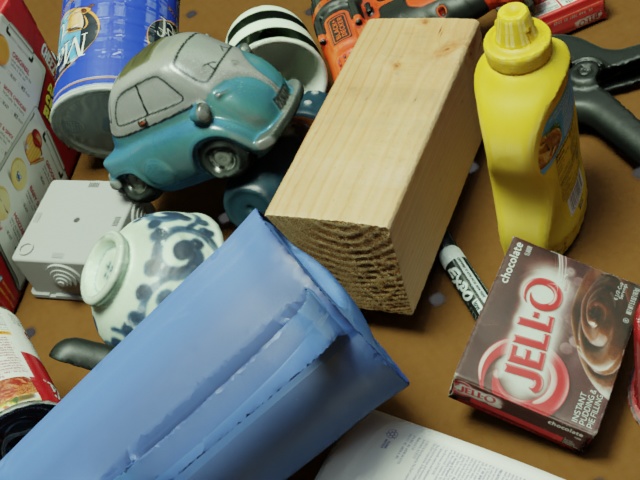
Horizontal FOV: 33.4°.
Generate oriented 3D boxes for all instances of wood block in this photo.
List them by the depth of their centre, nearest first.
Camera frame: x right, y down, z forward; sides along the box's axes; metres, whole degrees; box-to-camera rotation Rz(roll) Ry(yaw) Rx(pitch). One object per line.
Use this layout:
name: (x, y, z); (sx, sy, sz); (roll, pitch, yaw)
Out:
wood block: (0.049, -0.058, 0.757); (0.090, 0.091, 0.206); (6, 51, 25)

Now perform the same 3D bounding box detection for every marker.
marker: (0.102, 0.030, 0.737); (0.020, 0.020, 0.121); (-25, 48, -3)

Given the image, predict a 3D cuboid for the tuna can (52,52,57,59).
tuna can: (-0.279, -0.143, 1.002); (0.086, 0.033, 0.086); (-10, 49, 11)

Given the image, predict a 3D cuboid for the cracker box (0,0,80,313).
cracker box: (-0.272, -0.071, 0.852); (0.072, 0.164, 0.213); (-1, 51, 15)

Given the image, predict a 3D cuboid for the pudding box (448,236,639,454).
pudding box: (0.141, 0.064, 0.666); (0.090, 0.039, 0.113); (22, 59, 10)

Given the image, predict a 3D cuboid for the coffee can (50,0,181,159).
coffee can: (-0.171, -0.154, 0.904); (0.103, 0.102, 0.140); (-9, 61, 12)

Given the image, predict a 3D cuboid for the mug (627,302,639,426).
mug: (0.226, 0.059, 0.628); (0.093, 0.081, 0.117); (-7, 50, 13)

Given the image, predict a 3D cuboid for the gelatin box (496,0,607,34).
gelatin box: (0.189, -0.207, 0.900); (0.073, 0.030, 0.089); (-23, 48, -2)

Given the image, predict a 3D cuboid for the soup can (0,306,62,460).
soup can: (-0.205, 0.096, 0.678); (0.068, 0.068, 0.102); (-33, 48, -10)

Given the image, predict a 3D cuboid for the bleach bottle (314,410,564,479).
bleach bottle: (0.116, 0.178, 0.581); (0.251, 0.068, 0.102); (17, 59, 27)

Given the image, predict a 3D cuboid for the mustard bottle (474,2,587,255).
mustard bottle: (0.137, -0.075, 0.697); (0.058, 0.191, 0.096); (11, 55, 26)

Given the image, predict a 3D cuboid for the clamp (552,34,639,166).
clamp: (0.205, -0.109, 0.807); (0.210, 0.036, 0.164); (6, 52, 26)

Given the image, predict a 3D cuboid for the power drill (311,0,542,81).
power drill: (0.081, -0.210, 0.901); (0.188, 0.057, 0.184); (-27, 49, 16)

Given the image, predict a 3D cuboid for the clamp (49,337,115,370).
clamp: (-0.090, 0.096, 0.700); (0.171, 0.120, 0.039); (-24, 9, -7)

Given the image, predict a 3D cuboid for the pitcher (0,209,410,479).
pitcher: (-0.078, 0.107, 0.600); (0.243, 0.149, 0.145); (-42, 48, 0)
